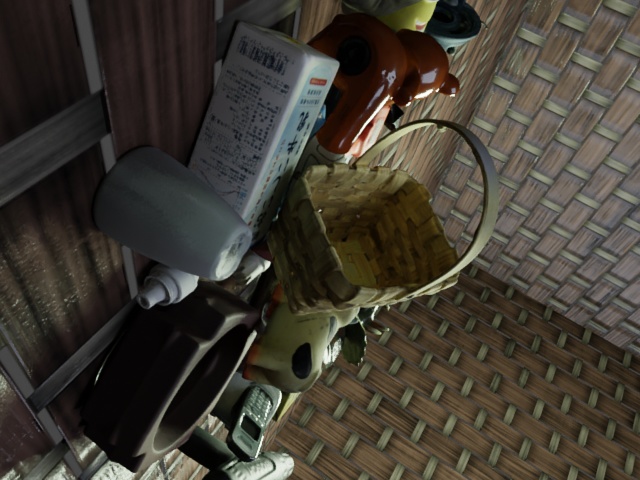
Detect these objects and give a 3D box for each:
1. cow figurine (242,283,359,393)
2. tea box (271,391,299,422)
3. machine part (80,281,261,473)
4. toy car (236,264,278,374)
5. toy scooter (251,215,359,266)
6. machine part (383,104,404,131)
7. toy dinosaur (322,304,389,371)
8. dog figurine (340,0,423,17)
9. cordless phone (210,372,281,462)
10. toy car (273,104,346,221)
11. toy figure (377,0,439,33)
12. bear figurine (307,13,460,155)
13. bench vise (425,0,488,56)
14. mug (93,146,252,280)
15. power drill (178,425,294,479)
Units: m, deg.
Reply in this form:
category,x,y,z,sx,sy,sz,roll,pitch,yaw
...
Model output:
category,x,y,z,sx,sy,sz,roll,pitch,yaw
cow figurine,-0.012,0.113,0.714,0.085,0.127,0.195,114,0,-46
tea box,-0.073,0.238,0.966,0.068,0.098,0.169,-66,166,18
machine part,-0.167,0.149,0.631,0.201,0.087,0.201,-59,169,1
toy car,-0.076,0.098,0.786,0.053,0.089,0.202,-5,-122,51
toy scooter,-0.001,-0.002,0.722,0.075,0.184,0.135,-105,175,-47
machine part,0.104,-0.234,0.854,0.039,0.084,0.138,-24,149,-9
toy dinosaur,-0.019,0.168,0.937,0.131,0.192,0.405,-46,168,32
dog figurine,0.118,-0.268,0.531,0.121,0.191,0.172,-52,167,-30
cordless phone,-0.133,0.232,0.766,0.089,0.146,0.184,-44,-174,6
toy car,-0.022,-0.083,0.622,0.161,0.103,0.109,-64,168,28
toy figure,0.098,-0.285,0.676,0.180,0.089,0.082,121,-9,-47
bear figurine,0.062,-0.175,0.583,0.132,0.120,0.196,-42,170,27
bench vise,0.193,-0.358,0.797,0.224,0.129,0.240,-54,171,-35
mug,-0.109,-0.010,0.435,0.081,0.107,0.109,-56,165,-9
power drill,-0.152,0.317,0.811,0.086,0.207,0.232,-53,166,3
